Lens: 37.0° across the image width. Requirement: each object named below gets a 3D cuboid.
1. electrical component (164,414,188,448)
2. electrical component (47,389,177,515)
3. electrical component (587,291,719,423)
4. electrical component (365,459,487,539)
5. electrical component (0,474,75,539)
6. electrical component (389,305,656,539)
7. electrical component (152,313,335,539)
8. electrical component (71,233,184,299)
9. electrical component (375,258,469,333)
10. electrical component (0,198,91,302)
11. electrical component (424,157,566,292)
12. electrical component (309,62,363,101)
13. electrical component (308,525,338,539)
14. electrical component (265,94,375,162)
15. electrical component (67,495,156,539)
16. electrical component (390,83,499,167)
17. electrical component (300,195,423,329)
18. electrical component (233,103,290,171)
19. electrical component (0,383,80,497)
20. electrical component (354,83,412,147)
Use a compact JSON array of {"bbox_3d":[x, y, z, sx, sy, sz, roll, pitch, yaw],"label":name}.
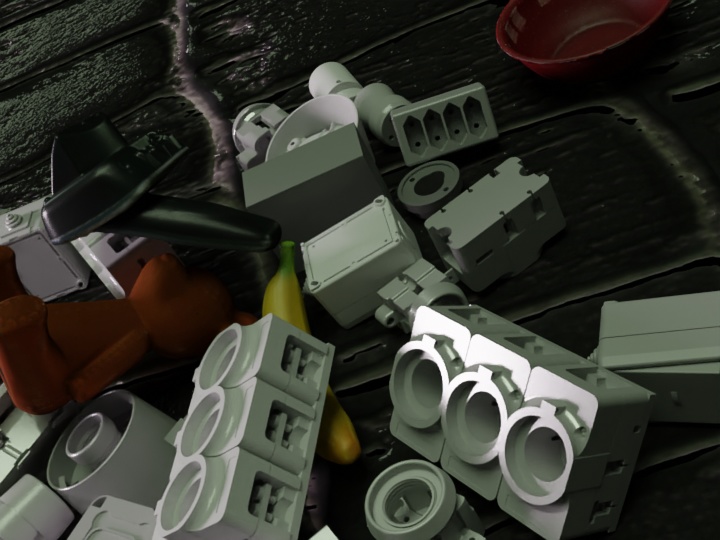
[{"bbox_3d":[-0.105,0.119,0.790,0.066,0.048,0.055,24,70,45],"label":"electrical component"},{"bbox_3d":[-0.186,0.142,0.820,0.099,0.064,0.099,-30,33,22],"label":"electrical component"},{"bbox_3d":[0.187,0.058,0.661,0.096,0.061,0.061,-8,44,25],"label":"electrical component"},{"bbox_3d":[0.037,0.153,0.655,0.078,0.057,0.058,18,59,43],"label":"electrical component"},{"bbox_3d":[-0.247,0.185,0.799,0.055,0.055,0.047,15,53,41],"label":"electrical component"},{"bbox_3d":[0.090,0.088,0.654,0.150,0.062,0.089,28,110,47],"label":"electrical component"},{"bbox_3d":[-0.078,0.113,0.701,0.089,0.062,0.150,-33,35,43],"label":"electrical component"},{"bbox_3d":[-0.209,-0.013,0.962,0.062,0.089,0.150,-39,40,-11],"label":"electrical component"},{"bbox_3d":[0.050,0.026,0.794,0.066,0.048,0.055,-37,32,-10],"label":"electrical component"},{"bbox_3d":[-0.307,-0.025,1.030,0.062,0.096,0.061,-20,39,13],"label":"electrical component"},{"bbox_3d":[0.104,-0.032,0.814,0.089,0.055,0.050,-37,39,-8],"label":"electrical component"},{"bbox_3d":[-0.017,-0.167,1.045,0.043,0.043,0.081,-31,39,-2],"label":"electrical component"},{"bbox_3d":[-0.044,0.217,0.629,0.121,0.078,0.063,-38,61,-10],"label":"electrical component"},{"bbox_3d":[-0.036,-0.103,0.971,0.099,0.064,0.099,-17,40,15],"label":"electrical component"},{"bbox_3d":[-0.164,0.216,0.712,0.078,0.057,0.113,5,50,36],"label":"electrical component"},{"bbox_3d":[0.072,-0.130,0.945,0.083,0.047,0.075,-17,14,5],"label":"electrical component"},{"bbox_3d":[0.000,0.000,0.846,0.096,0.061,0.061,-30,38,12],"label":"electrical component"},{"bbox_3d":[-0.088,-0.127,1.036,0.078,0.058,0.057,-39,42,-11],"label":"electrical component"},{"bbox_3d":[-0.280,0.145,0.849,0.063,0.078,0.121,23,60,23],"label":"electrical component"},{"bbox_3d":[0.025,-0.143,0.992,0.045,0.045,0.055,-36,39,-7],"label":"electrical component"}]
